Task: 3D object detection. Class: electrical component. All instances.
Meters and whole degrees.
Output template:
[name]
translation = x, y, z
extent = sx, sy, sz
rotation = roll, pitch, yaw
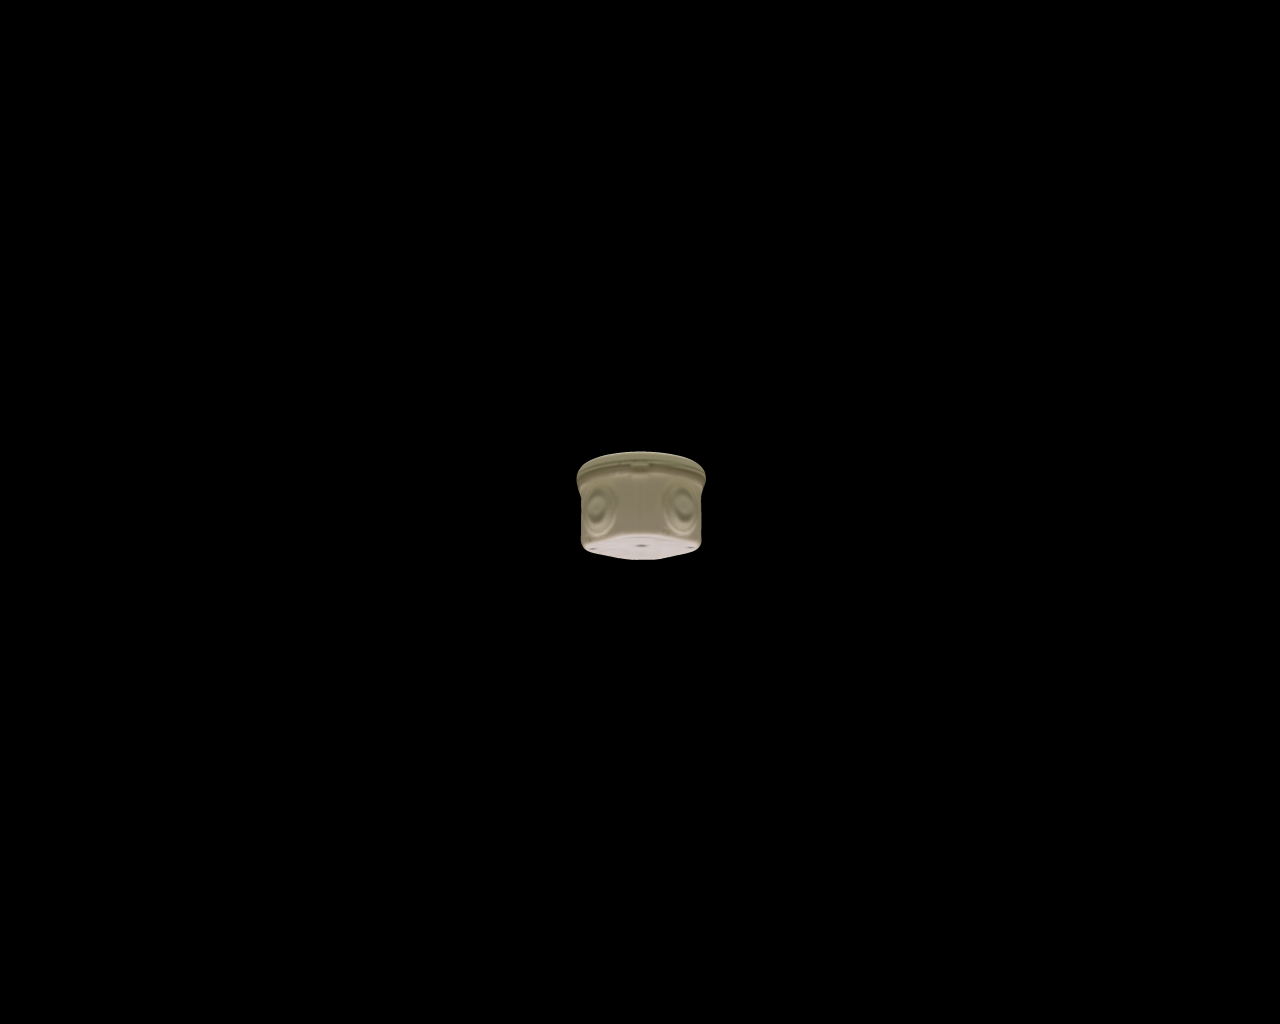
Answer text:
[electrical component]
translation = 0.001, -0.003, 0.650
extent = 0.080, 0.051, 0.080
rotation = 0, -15, 0
